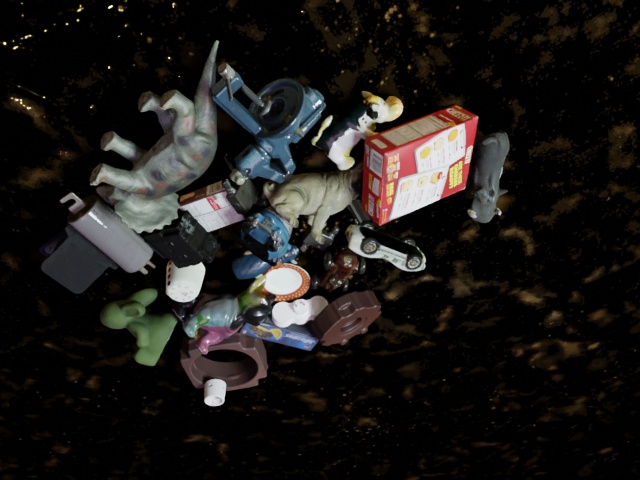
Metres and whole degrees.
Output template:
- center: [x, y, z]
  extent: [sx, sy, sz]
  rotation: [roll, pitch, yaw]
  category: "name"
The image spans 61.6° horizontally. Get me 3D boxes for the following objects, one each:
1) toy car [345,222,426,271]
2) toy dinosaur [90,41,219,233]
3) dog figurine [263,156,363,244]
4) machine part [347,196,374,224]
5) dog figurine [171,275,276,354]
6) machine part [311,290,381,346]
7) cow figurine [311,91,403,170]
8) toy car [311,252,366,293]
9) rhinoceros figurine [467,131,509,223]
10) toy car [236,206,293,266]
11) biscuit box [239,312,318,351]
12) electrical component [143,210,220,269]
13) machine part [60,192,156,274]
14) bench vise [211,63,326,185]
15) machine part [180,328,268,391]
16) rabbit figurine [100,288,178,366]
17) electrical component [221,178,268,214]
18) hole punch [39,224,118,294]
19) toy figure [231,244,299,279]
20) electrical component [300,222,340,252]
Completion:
- center: [0.148, 0.017, 1.192]
  extent: [0.201, 0.074, 0.056]
  rotation: [20, 123, -22]
  category: "toy car"
- center: [-0.267, -0.155, 0.969]
  extent: [0.405, 0.131, 0.192]
  rotation: [-35, 139, 18]
  category: "toy dinosaur"
- center: [0.005, -0.114, 1.056]
  extent: [0.172, 0.121, 0.190]
  rotation: [30, 108, -32]
  category: "dog figurine"
- center: [0.126, -0.082, 1.126]
  extent: [0.139, 0.039, 0.084]
  rotation: [-19, 126, 13]
  category: "machine part"
- center: [-0.214, 0.153, 1.246]
  extent: [0.219, 0.192, 0.108]
  rotation: [-31, 129, -15]
  category: "dog figurine"
- center: [0.066, 0.192, 1.310]
  extent: [0.179, 0.056, 0.179]
  rotation: [-24, 150, -15]
  category: "machine part"
- center: [0.065, -0.213, 0.974]
  extent: [0.167, 0.068, 0.098]
  rotation: [-42, 126, 13]
  category: "cow figurine"
- center: [0.037, 0.081, 1.215]
  extent: [0.089, 0.053, 0.202]
  rotation: [6, 154, -13]
  category: "toy car"
- center: [0.333, -0.126, 1.061]
  extent: [0.073, 0.112, 0.190]
  rotation: [-4, 124, -6]
  category: "rhinoceros figurine"
- center: [-0.104, -0.022, 1.104]
  extent: [0.109, 0.103, 0.161]
  rotation: [35, 159, 5]
  category: "toy car"
- center: [-0.100, 0.219, 1.354]
  extent: [0.202, 0.063, 0.059]
  rotation: [18, 128, -21]
  category: "biscuit box"
- center: [-0.293, 0.002, 1.113]
  extent: [0.134, 0.058, 0.114]
  rotation: [-11, 132, 36]
  category: "electrical component"
- center: [-0.425, -0.011, 1.100]
  extent: [0.079, 0.079, 0.243]
  rotation: [-25, 129, 15]
  category: "machine part"
- center: [-0.109, -0.204, 0.919]
  extent: [0.224, 0.129, 0.240]
  rotation: [-35, 145, 14]
  category: "bench vise"
- center: [-0.246, 0.302, 1.398]
  extent: [0.202, 0.087, 0.200]
  rotation: [-11, 133, 2]
  category: "machine part"
- center: [-0.433, 0.194, 1.263]
  extent: [0.170, 0.121, 0.159]
  rotation: [26, 122, -9]
  category: "rabbit figurine"
- center: [-0.145, -0.097, 1.063]
  extent: [0.045, 0.078, 0.102]
  rotation: [-4, 131, 29]
  category: "electrical component"
- center: [-0.515, 0.032, 1.136]
  extent: [0.116, 0.092, 0.142]
  rotation: [-44, 125, -7]
  category: "hole punch"
- center: [-0.120, 0.041, 1.196]
  extent: [0.154, 0.058, 0.064]
  rotation: [-20, 136, 6]
  category: "toy figure"
- center: [-0.002, -0.004, 1.191]
  extent: [0.063, 0.021, 0.094]
  rotation: [25, 122, -26]
  category: "electrical component"
